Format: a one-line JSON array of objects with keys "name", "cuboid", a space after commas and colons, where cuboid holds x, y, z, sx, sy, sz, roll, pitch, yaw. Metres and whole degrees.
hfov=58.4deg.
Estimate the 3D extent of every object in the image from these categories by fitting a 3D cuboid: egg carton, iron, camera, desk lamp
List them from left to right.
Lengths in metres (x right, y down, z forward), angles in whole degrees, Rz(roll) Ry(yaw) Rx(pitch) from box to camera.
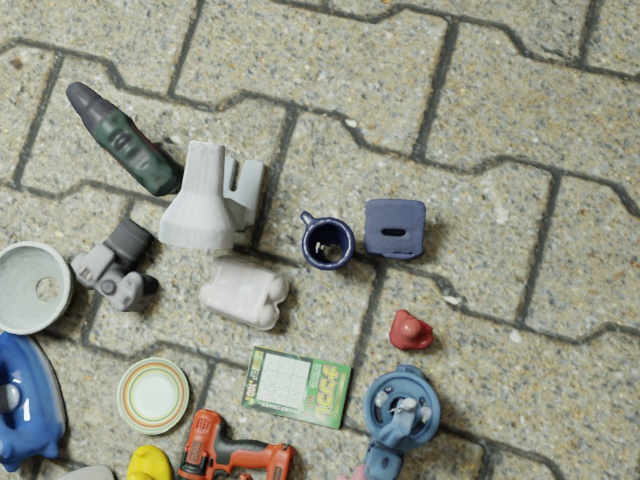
[{"name": "iron", "cuboid": [-0.539, 0.265, 0.982, 0.118, 0.141, 0.258, -20, 79, 2]}, {"name": "camera", "cuboid": [-0.354, 0.039, 1.025, 0.143, 0.101, 0.137, 36, 85, 10]}, {"name": "desk lamp", "cuboid": [-0.181, -0.071, 0.971, 0.118, 0.213, 0.203, 8, 81, 7]}, {"name": "egg carton", "cuboid": [-0.134, 0.091, 1.011, 0.150, 0.069, 0.107, 18, 82, 8]}]

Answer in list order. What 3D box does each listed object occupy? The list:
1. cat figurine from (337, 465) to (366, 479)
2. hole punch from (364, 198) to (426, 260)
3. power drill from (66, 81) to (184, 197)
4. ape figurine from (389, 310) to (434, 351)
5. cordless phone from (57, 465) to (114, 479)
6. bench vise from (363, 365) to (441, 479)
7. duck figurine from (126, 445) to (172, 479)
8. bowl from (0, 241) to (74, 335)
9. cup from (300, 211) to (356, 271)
[{"name": "cat figurine", "cuboid": [0.075, 0.434, 0.907, 0.067, 0.118, 0.127, -32, 79, -1]}, {"name": "hole punch", "cuboid": [0.131, -0.018, 0.994, 0.108, 0.091, 0.101, 2, 80, 6]}, {"name": "power drill", "cuboid": [-0.323, -0.158, 1.002, 0.075, 0.208, 0.229, -45, 79, -3]}, {"name": "ape figurine", "cuboid": [0.151, 0.152, 0.962, 0.076, 0.092, 0.078, -26, 79, 1]}, {"name": "cordless phone", "cuboid": [-0.398, 0.452, 0.914, 0.094, 0.185, 0.147, -18, 79, 2]}, {"name": "bench vise", "cuboid": [0.126, 0.299, 0.874, 0.121, 0.220, 0.207, 0, 80, 6]}, {"name": "duck figurine", "cuboid": [-0.298, 0.404, 0.964, 0.077, 0.086, 0.104, -8, 79, 4]}, {"name": "bowl", "cuboid": [-0.518, 0.089, 1.045, 0.167, 0.075, 0.167, -1, 80, 5]}, {"name": "cup", "cuboid": [0.009, 0.004, 1.000, 0.092, 0.095, 0.117, -40, 79, -2]}]
